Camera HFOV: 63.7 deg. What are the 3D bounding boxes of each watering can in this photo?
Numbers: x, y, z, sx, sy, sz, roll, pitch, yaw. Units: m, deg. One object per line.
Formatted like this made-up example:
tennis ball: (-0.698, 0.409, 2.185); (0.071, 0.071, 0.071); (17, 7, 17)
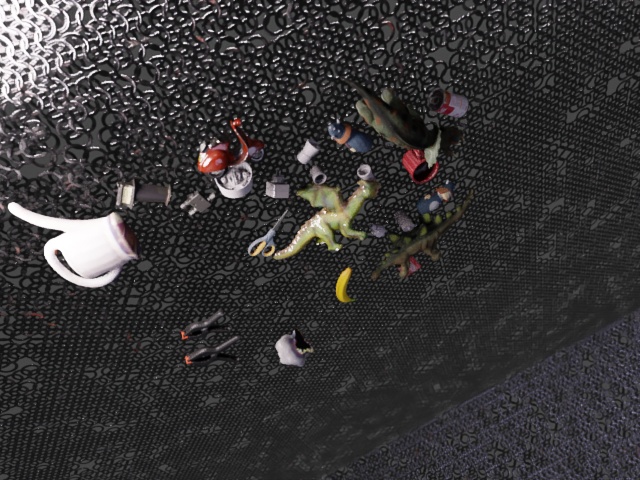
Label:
watering can: (-0.608, -0.002, 1.333); (0.225, 0.106, 0.339); (-25, 137, -6)

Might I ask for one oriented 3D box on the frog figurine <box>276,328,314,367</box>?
frog figurine: (-0.119, 0.445, 2.021); (0.137, 0.125, 0.157); (39, 120, -11)

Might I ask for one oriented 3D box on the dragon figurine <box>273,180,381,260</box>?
dragon figurine: (0.005, -0.081, 1.609); (0.409, 0.125, 0.238); (-19, 120, 6)
